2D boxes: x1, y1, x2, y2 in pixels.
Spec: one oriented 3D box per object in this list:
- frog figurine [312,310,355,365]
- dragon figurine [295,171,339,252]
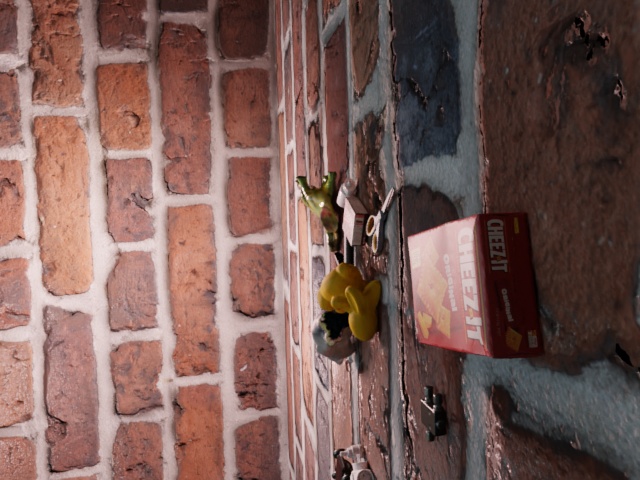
[{"bbox_3d":[0.041,0.255,1.383,0.156,0.123,0.140,88,-154,-54],"label":"frog figurine"},{"bbox_3d":[0.005,-0.079,1.577,0.409,0.122,0.243,120,139,-86],"label":"dragon figurine"}]
